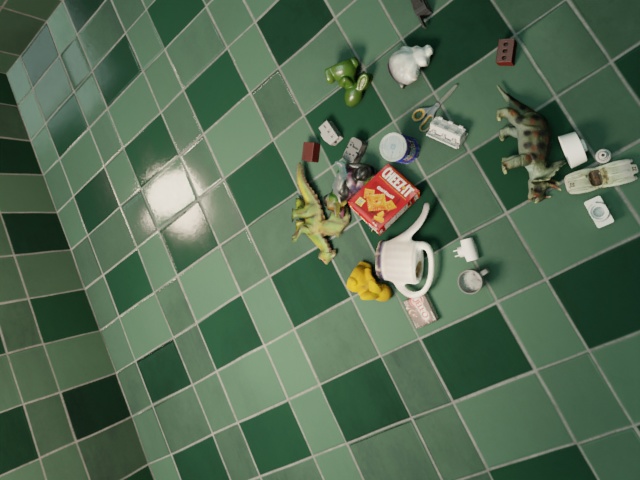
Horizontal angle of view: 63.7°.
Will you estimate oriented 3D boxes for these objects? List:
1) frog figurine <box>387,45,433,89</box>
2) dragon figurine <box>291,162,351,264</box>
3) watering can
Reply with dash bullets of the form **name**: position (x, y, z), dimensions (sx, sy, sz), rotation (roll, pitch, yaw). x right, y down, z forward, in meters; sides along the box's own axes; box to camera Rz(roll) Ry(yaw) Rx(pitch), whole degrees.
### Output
- **frog figurine**: position (0.328, -0.637, 1.845), dimensions (0.157, 0.122, 0.140), rotation (-25, 61, 40)
- **dragon figurine**: position (0.006, -0.104, 2.075), dimensions (0.243, 0.123, 0.408), rotation (3, 95, 13)
- **watering can**: position (0.311, 0.037, 1.877), dimensions (0.224, 0.104, 0.347), rotation (2, 93, 31)
